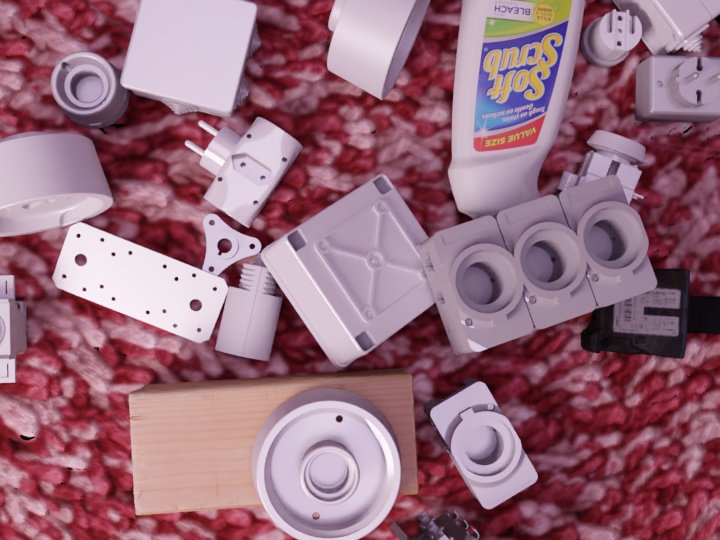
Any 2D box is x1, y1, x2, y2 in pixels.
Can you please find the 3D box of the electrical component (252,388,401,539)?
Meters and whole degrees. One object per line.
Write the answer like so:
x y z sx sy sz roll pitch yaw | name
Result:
-0.022 0.138 0.746 0.108 0.060 0.108 0 88 -4 | electrical component

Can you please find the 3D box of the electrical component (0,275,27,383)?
-0.282 0.045 0.821 0.042 0.064 0.081 -1 89 -4 | electrical component

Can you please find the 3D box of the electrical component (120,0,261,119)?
-0.132 -0.171 0.843 0.100 0.048 0.099 14 88 -3 | electrical component

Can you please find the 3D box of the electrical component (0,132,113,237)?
-0.246 -0.069 0.807 0.108 0.108 0.060 -14 84 -4 | electrical component

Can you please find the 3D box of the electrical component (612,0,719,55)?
0.249 -0.217 0.858 0.061 0.061 0.096 -36 88 -5 | electrical component

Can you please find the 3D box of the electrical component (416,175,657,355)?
0.131 -0.004 0.794 0.150 0.062 0.089 -18 86 -11 | electrical component

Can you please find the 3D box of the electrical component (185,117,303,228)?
-0.099 -0.087 0.846 0.079 0.043 0.077 34 87 -2 | electrical component

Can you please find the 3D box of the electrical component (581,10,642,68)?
0.203 -0.187 0.865 0.040 0.046 0.040 0 89 -3 | electrical component

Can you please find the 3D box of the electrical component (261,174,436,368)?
0.000 0.000 0.824 0.109 0.056 0.108 -35 91 -30 | electrical component

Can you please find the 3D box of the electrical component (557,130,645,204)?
0.199 -0.079 0.863 0.066 0.048 0.055 21 95 -3 | electrical component

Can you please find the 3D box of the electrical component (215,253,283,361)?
-0.084 0.027 0.844 0.043 0.043 0.081 13 88 -3 | electrical component

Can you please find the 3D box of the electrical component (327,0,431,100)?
0.011 -0.192 0.826 0.060 0.108 0.108 24 87 4 | electrical component

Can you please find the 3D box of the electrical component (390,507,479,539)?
0.067 0.223 0.809 0.063 0.121 0.078 -39 91 -6 | electrical component

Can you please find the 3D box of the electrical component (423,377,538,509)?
0.094 0.135 0.845 0.050 0.056 0.089 -30 90 -4 | electrical component

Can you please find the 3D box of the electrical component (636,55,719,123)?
0.262 -0.146 0.852 0.066 0.077 0.047 1 88 -3 | electrical component

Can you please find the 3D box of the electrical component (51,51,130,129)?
-0.211 -0.141 0.838 0.055 0.047 0.055 0 89 -3 | electrical component
